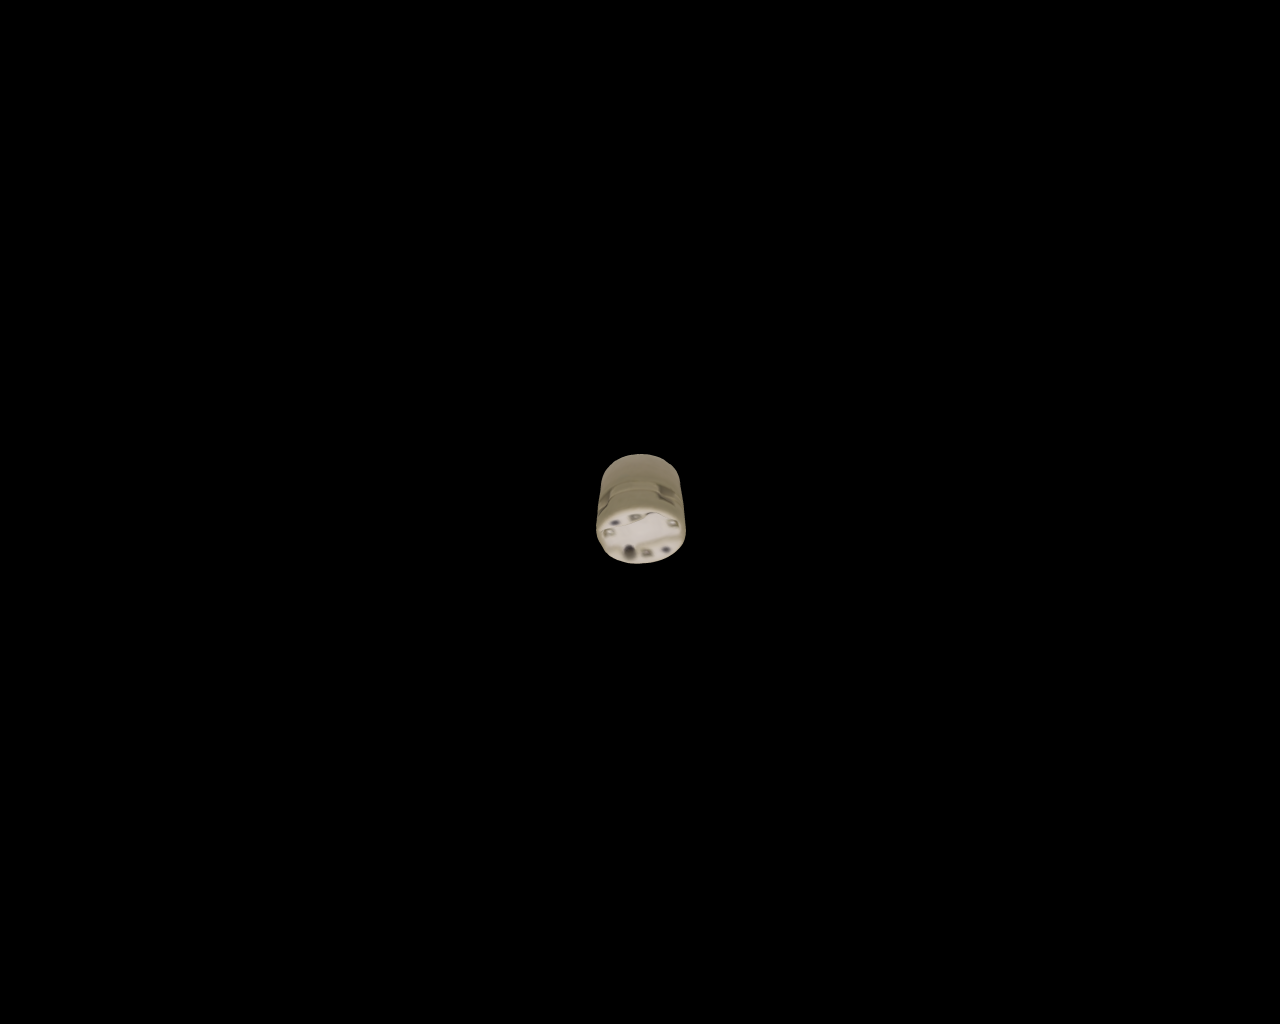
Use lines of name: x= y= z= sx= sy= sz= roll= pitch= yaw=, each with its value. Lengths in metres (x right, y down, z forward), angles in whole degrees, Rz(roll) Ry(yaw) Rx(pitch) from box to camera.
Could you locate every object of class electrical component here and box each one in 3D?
electrical component: x=0.001 y=-0.003 z=0.650 sx=0.055 sy=0.047 sz=0.055 roll=0 pitch=-41 yaw=0
